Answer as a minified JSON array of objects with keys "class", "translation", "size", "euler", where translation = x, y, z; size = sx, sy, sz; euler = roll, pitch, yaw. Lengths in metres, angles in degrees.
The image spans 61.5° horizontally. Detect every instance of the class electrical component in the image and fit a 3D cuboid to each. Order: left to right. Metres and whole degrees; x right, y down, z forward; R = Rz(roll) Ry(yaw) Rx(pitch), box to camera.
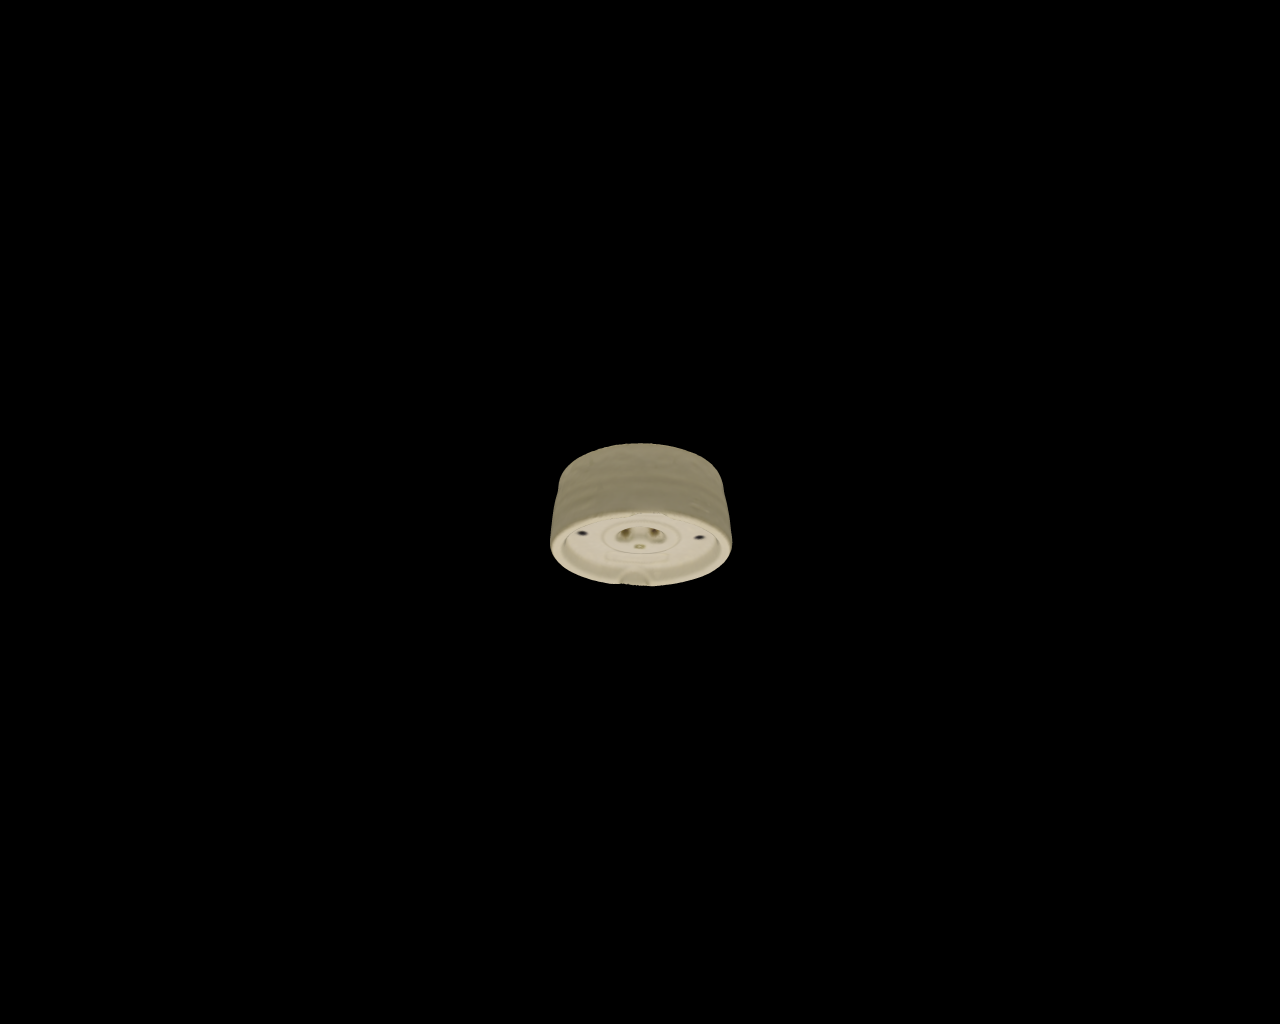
[{"class":"electrical component","translation":[0.001,-0.003,0.650],"size":[0.108,0.060,0.108],"euler":[0,-27,0]}]
